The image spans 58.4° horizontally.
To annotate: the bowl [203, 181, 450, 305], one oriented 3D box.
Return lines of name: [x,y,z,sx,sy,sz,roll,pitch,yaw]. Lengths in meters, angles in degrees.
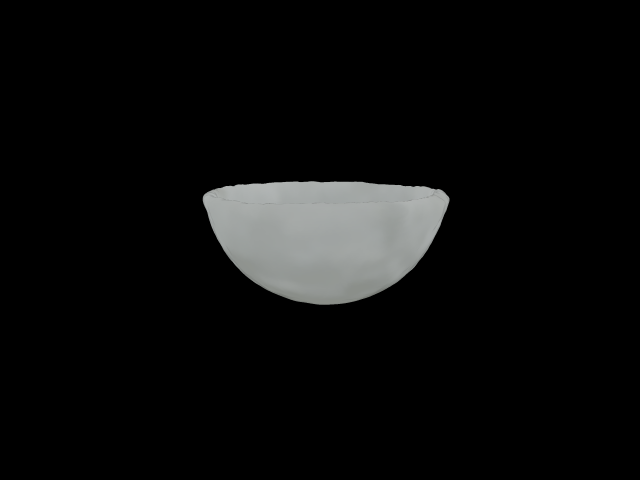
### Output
bowl: [0.004,0.001,0.400,0.167,0.075,0.167,0,11,0]
